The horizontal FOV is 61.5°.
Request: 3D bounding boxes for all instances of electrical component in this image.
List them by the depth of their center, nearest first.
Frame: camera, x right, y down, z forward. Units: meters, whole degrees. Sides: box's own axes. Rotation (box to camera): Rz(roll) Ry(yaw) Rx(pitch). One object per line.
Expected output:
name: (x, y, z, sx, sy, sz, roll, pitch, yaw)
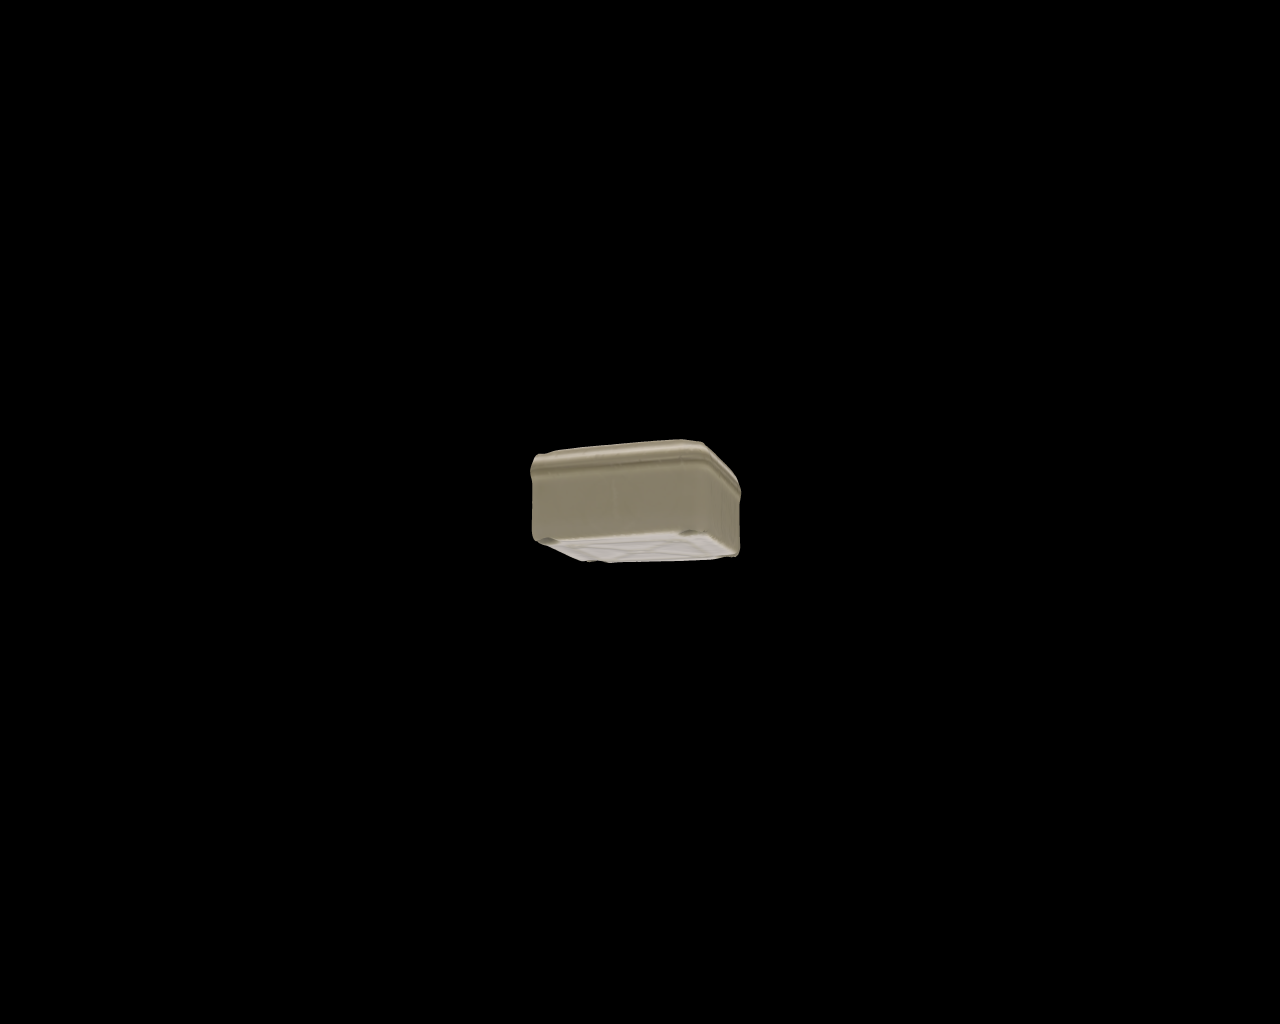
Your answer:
electrical component: (0.001, -0.003, 0.650, 0.109, 0.056, 0.108, -3, -11, 16)
